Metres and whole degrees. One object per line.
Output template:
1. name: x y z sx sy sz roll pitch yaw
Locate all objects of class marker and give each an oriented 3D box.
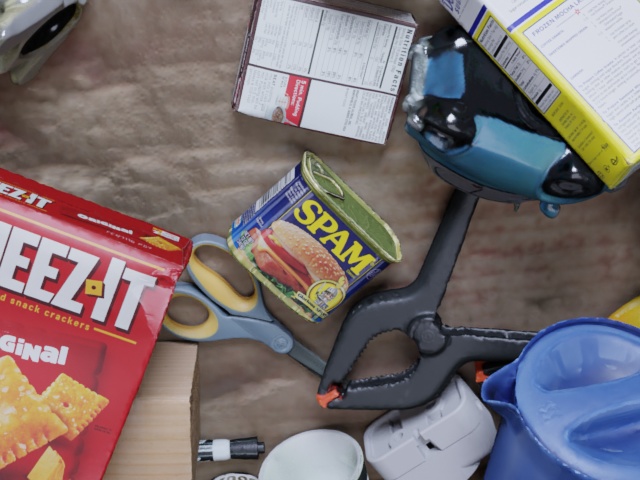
1. marker: -0.105 0.173 0.871 0.121 0.020 0.020 -3 114 -1

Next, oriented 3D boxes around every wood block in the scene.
1. wood block: -0.197 0.135 0.812 0.206 0.091 0.090 0 114 -3

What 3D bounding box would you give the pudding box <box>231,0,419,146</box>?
1. pudding box: 0.002 -0.121 0.732 0.113 0.039 0.090 11 113 -10

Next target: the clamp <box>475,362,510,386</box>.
1. clamp: 0.204 0.123 0.850 0.171 0.039 0.120 6 121 2

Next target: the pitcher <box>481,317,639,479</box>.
1. pitcher: 0.193 0.181 0.786 0.144 0.149 0.243 -27 147 -26

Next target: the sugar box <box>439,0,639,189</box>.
1. sugar box: 0.161 -0.128 0.673 0.093 0.048 0.176 -36 77 -18

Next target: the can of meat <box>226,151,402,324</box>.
1. can of meat: -0.005 0.001 0.777 0.084 0.057 0.102 -41 109 18

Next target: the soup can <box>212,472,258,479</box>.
1. soup can: -0.068 0.244 0.859 0.068 0.102 0.068 -1 115 -2

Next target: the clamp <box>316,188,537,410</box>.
1. clamp: 0.081 0.057 0.804 0.210 0.036 0.164 -27 95 12

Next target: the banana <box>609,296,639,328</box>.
1. banana: 0.323 0.055 0.823 0.197 0.037 0.070 5 116 -4

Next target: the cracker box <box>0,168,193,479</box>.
1. cracker box: -0.198 0.075 0.704 0.164 0.072 0.214 21 104 -9

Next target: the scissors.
1. scissors: -0.051 0.082 0.834 0.096 0.016 0.201 -31 112 13
